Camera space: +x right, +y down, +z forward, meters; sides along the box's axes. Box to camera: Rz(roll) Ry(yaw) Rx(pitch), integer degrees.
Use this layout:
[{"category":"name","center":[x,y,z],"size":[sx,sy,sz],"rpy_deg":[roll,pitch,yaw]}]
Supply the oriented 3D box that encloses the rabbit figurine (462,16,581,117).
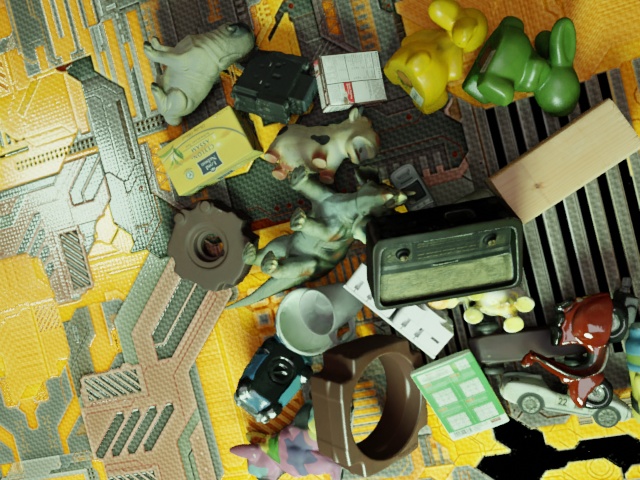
[{"category":"rabbit figurine","center":[0.339,-0.267,0.858],"size":[0.170,0.121,0.159],"rpy_deg":[24,93,-9]}]

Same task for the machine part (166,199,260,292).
[{"category":"machine part","center":[-0.205,0.010,1.021],"size":[0.180,0.056,0.179],"rpy_deg":[1,97,13]}]

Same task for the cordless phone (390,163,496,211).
[{"category":"cordless phone","center":[0.213,-0.064,0.905],"size":[0.147,0.088,0.184],"rpy_deg":[-31,83,14]}]

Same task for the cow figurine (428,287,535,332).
[{"category":"cow figurine","center":[0.257,0.090,0.891],"size":[0.167,0.098,0.068],"rpy_deg":[13,110,2]}]

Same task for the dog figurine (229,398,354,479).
[{"category":"dog figurine","center":[-0.053,0.364,0.992],"size":[0.219,0.108,0.191],"rpy_deg":[1,96,16]}]

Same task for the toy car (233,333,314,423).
[{"category":"toy car","center":[-0.091,0.260,0.988],"size":[0.109,0.162,0.103],"rpy_deg":[36,145,1]}]

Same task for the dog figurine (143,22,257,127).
[{"category":"dog figurine","center":[-0.206,-0.301,0.981],"size":[0.191,0.121,0.172],"rpy_deg":[-5,128,-3]}]

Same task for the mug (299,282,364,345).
[{"category":"mug","center":[0.034,0.122,0.943],"size":[0.081,0.107,0.109],"rpy_deg":[-36,79,43]}]

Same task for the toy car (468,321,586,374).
[{"category":"toy car","center":[0.354,0.173,0.906],"size":[0.202,0.053,0.089],"rpy_deg":[-9,88,10]}]

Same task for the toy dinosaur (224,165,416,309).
[{"category":"toy dinosaur","center":[-0.004,0.005,0.932],"size":[0.404,0.192,0.131],"rpy_deg":[-48,39,37]}]

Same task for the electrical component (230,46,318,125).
[{"category":"electrical component","center":[-0.074,-0.270,0.943],"size":[0.134,0.058,0.115],"rpy_deg":[17,71,12]}]

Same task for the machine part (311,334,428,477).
[{"category":"machine part","center":[0.085,0.269,0.903],"size":[0.087,0.201,0.200],"rpy_deg":[-2,96,48]}]

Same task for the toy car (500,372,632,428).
[{"category":"toy car","center":[0.404,0.260,0.890],"size":[0.202,0.073,0.056],"rpy_deg":[6,97,12]}]

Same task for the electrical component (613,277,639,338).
[{"category":"electrical component","center":[0.490,0.106,0.862],"size":[0.021,0.063,0.094],"rpy_deg":[11,96,12]}]

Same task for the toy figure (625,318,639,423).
[{"category":"toy figure","center":[0.534,0.211,0.855],"size":[0.082,0.089,0.180],"rpy_deg":[-9,84,19]}]

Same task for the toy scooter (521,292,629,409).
[{"category":"toy scooter","center":[0.393,0.164,0.838],"size":[0.135,0.075,0.183],"rpy_deg":[11,90,13]}]

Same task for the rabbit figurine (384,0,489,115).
[{"category":"rabbit figurine","center":[0.198,-0.315,0.864],"size":[0.173,0.162,0.122],"rpy_deg":[-37,73,-4]}]

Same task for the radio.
[{"category":"radio","center":[0.184,0.019,0.808],"size":[0.230,0.073,0.130],"rpy_deg":[-10,123,-3]}]

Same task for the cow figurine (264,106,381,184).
[{"category":"cow figurine","center":[0.012,-0.166,0.934],"size":[0.195,0.085,0.127],"rpy_deg":[6,61,26]}]

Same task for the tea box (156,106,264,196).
[{"category":"tea box","center":[-0.203,-0.163,0.999],"size":[0.170,0.068,0.098],"rpy_deg":[-30,87,13]}]
